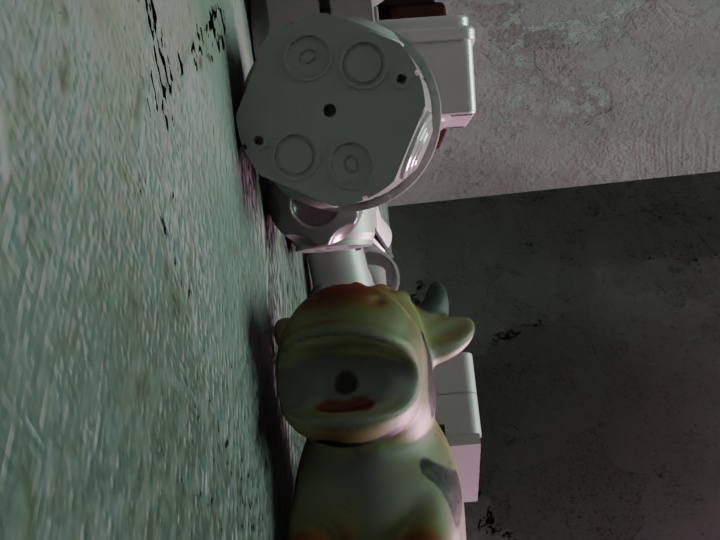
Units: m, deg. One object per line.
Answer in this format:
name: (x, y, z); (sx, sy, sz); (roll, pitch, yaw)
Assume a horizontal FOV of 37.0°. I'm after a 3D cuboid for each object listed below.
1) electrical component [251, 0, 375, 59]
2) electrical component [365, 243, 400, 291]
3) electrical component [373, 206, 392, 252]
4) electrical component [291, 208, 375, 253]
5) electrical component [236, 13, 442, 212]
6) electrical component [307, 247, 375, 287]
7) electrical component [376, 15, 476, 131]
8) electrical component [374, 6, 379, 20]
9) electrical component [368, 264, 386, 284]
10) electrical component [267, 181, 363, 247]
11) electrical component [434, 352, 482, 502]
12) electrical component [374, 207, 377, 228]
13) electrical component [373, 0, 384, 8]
electrical component: (-0.020, -0.107, 0.514); (0.050, 0.056, 0.089); (-91, 174, -61)
electrical component: (0.000, 0.000, 0.787); (0.081, 0.043, 0.043); (-133, -144, -76)
electrical component: (0.004, -0.045, 1.021); (0.065, 0.044, 0.044); (68, 15, -62)
electrical component: (-0.016, -0.038, 0.561); (0.045, 0.045, 0.055); (33, 52, -86)
electrical component: (-0.008, -0.063, 0.434); (0.051, 0.080, 0.080); (-34, 118, -81)
electrical component: (-0.011, 0.004, 0.636); (0.040, 0.040, 0.046); (-79, 157, -80)
electrical component: (0.012, -0.111, 0.639); (0.108, 0.109, 0.056); (-53, 139, -86)
electrical component: (-0.011, -0.184, 0.854); (0.045, 0.055, 0.045); (-6, 90, -87)
electrical component: (0.000, 0.043, 0.719); (0.079, 0.044, 0.077); (75, 9, -75)
electrical component: (-0.020, -0.036, 0.499); (0.062, 0.043, 0.043); (-91, 175, -77)
electrical component: (0.026, 0.100, 0.661); (0.150, 0.089, 0.061); (78, 7, -66)
electrical component: (-0.001, -0.035, 0.953); (0.035, 0.035, 0.061); (47, 39, -85)
electrical component: (-0.014, -0.171, 0.552); (0.051, 0.080, 0.080); (-108, -169, -77)
